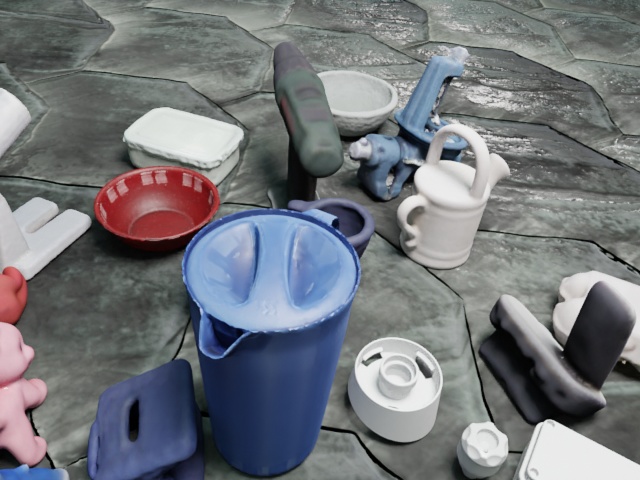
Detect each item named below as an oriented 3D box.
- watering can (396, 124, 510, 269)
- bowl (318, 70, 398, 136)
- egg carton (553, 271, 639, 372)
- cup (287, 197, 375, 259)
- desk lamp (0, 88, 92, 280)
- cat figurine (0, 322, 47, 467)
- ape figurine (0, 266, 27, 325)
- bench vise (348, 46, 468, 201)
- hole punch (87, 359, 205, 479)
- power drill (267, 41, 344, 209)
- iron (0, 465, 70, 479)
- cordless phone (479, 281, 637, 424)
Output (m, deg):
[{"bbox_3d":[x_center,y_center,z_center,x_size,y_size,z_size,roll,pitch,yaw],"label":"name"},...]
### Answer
[{"bbox_3d":[0.176,-0.067,0.760,0.100,0.194,0.173,28,46,22],"label":"watering can"},{"bbox_3d":[0.051,-0.233,1.020,0.167,0.075,0.167,4,42,-3],"label":"bowl"},{"bbox_3d":[0.360,0.101,0.691,0.150,0.069,0.107,20,43,14],"label":"egg carton"},{"bbox_3d":[0.007,0.003,0.734,0.117,0.095,0.092,24,44,18],"label":"cup"},{"bbox_3d":[-0.386,-0.054,0.654,0.117,0.213,0.203,19,43,13],"label":"desk lamp"},{"bbox_3d":[-0.300,0.132,0.530,0.067,0.118,0.127,-11,44,-19],"label":"cat figurine"},{"bbox_3d":[-0.369,0.051,0.631,0.078,0.092,0.076,-17,47,-25],"label":"ape figurine"},{"bbox_3d":[0.148,-0.168,0.850,0.121,0.220,0.208,33,48,27],"label":"bench vise"},{"bbox_3d":[-0.158,0.175,0.521,0.101,0.091,0.108,-5,43,-13],"label":"hole punch"},{"bbox_3d":[-0.030,-0.135,0.798,0.076,0.208,0.229,-8,44,-16],"label":"power drill"},{"bbox_3d":[-0.280,0.240,0.393,0.118,0.141,0.259,19,43,14],"label":"iron"},{"bbox_3d":[0.253,0.091,0.601,0.094,0.185,0.147,-14,46,-22],"label":"cordless phone"}]
